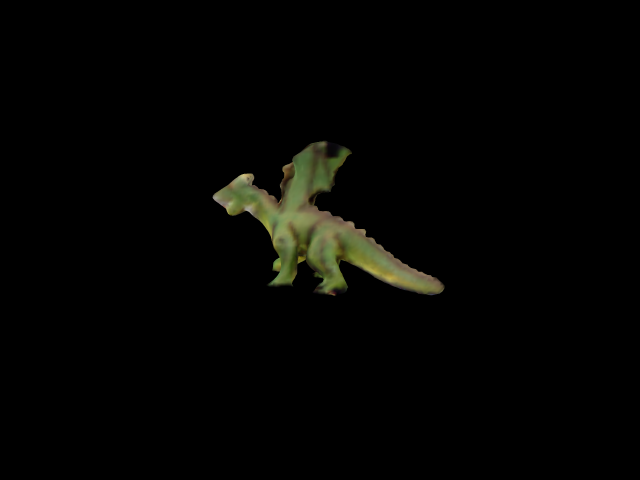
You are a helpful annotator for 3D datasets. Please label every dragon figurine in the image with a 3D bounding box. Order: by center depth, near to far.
[{"bbox_3d":[0.003,-0.043,0.850,0.410,0.242,0.123,2,5,24],"label":"dragon figurine"}]
